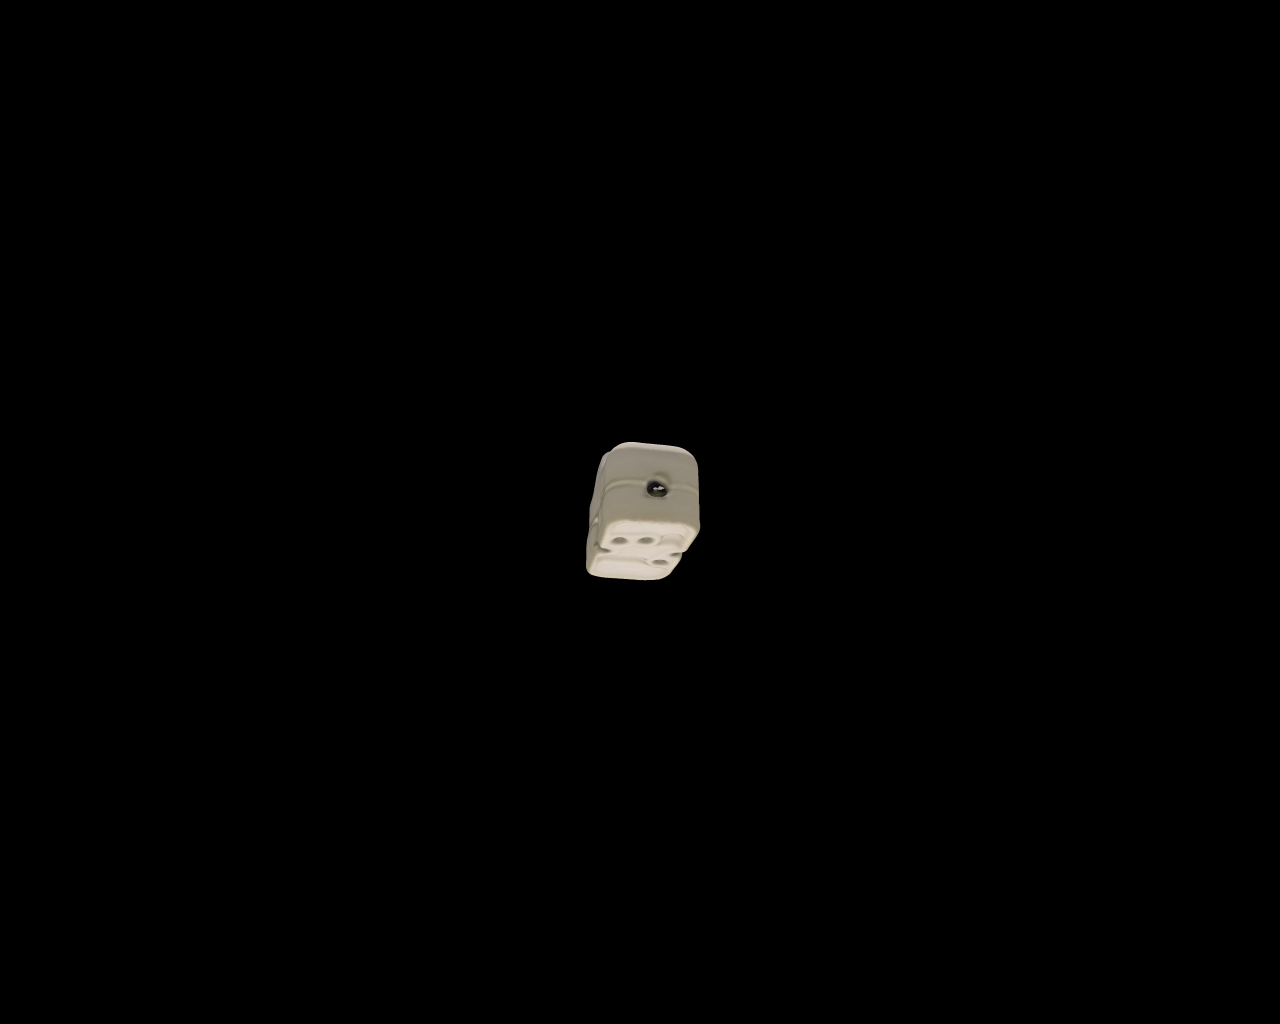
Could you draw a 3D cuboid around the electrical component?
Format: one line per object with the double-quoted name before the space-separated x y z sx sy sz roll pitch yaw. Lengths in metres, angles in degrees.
"electrical component" 0.001 -0.003 0.650 0.054 0.059 0.095 5 -24 -10
